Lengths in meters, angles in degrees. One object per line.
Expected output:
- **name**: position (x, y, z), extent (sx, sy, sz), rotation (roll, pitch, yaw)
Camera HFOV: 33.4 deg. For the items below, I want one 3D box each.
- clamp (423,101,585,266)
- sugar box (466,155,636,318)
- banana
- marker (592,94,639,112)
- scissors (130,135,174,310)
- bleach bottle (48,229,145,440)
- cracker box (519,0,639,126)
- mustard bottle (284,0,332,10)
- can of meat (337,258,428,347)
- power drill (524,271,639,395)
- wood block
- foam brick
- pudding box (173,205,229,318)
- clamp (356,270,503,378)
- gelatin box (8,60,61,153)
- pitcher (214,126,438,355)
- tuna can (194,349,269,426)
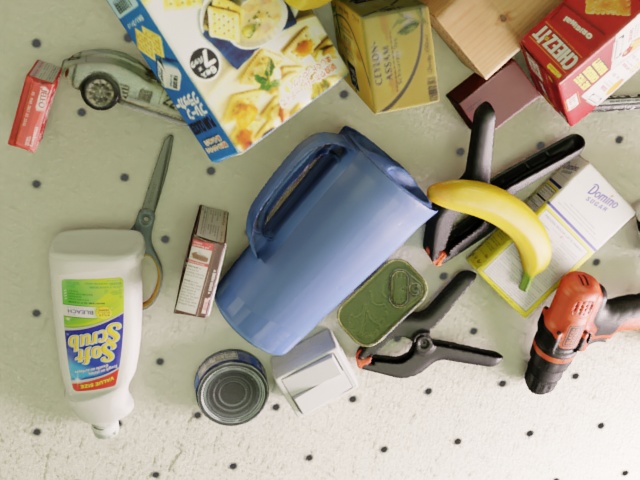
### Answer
- **clamp**: position (0.189, -0.055, 1.178), extent (0.164, 0.036, 0.210), rotation (6, 129, -33)
- **sugar box**: position (0.264, -0.004, 1.222), extent (0.176, 0.048, 0.093), rotation (-45, 112, 6)
- **banana**: position (0.195, -0.016, 1.146), extent (0.069, 0.037, 0.197), rotation (-49, 122, -1)
- **marker**: position (0.342, -0.154, 1.193), extent (0.121, 0.020, 0.020), rotation (-4, 110, -8)
- **scissors**: position (-0.209, -0.018, 1.160), extent (0.096, 0.016, 0.202), rotation (1, 110, -9)
- **bleach bottle**: position (-0.236, 0.112, 1.169), extent (0.102, 0.068, 0.251), rotation (0, 119, -1)
- **cracker box**: position (0.310, -0.229, 1.086), extent (0.214, 0.164, 0.072), rotation (-41, 71, 7)
- **mustard bottle**: position (0.033, -0.287, 1.045), extent (0.191, 0.058, 0.096), rotation (-23, 75, -35)
- **can of meat**: position (0.072, 0.072, 1.188), extent (0.102, 0.084, 0.057), rotation (-43, 80, 1)
- **power drill**: position (0.343, 0.113, 1.257), extent (0.187, 0.057, 0.185), rotation (-1, 133, -15)
- **wood block**: position (0.209, -0.274, 1.092), extent (0.206, 0.090, 0.090), rotation (-42, 111, 7)
- **foam brick**: position (0.186, -0.156, 1.151), extent (0.078, 0.051, 0.053), rotation (-37, 110, 5)
- **pudding box**: position (-0.125, 0.022, 1.136), extent (0.039, 0.113, 0.090), rotation (13, 107, -9)
- **clamp**: position (0.122, 0.104, 1.245), extent (0.171, 0.039, 0.120), rotation (-11, 97, -2)
- **gelatin box**: position (-0.283, -0.135, 1.066), extent (0.030, 0.089, 0.073), rotation (17, 106, -14)
- **pitcher**: position (-0.007, 0.001, 1.138), extent (0.149, 0.145, 0.243), rotation (43, 102, 2)
- **tuna can**: position (-0.102, 0.172, 1.237), extent (0.086, 0.034, 0.086), rotation (-3, 110, -9)
